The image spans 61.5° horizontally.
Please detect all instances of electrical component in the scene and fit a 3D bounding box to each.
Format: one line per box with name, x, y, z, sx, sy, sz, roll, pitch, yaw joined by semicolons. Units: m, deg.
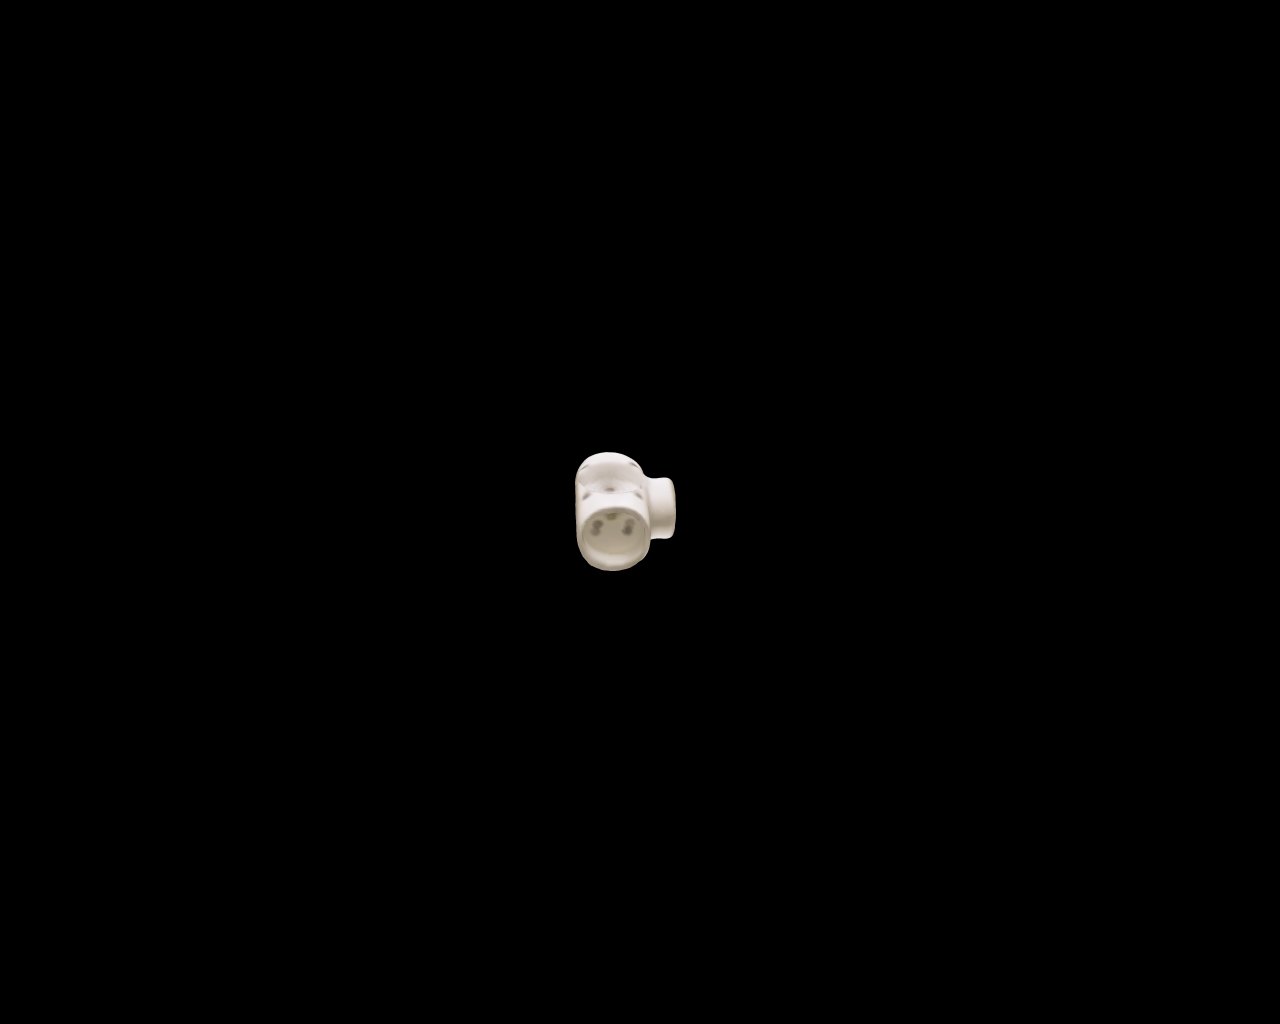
electrical component;0.001;-0.003;0.650;0.079;0.044;0.077;-2;27;-3
